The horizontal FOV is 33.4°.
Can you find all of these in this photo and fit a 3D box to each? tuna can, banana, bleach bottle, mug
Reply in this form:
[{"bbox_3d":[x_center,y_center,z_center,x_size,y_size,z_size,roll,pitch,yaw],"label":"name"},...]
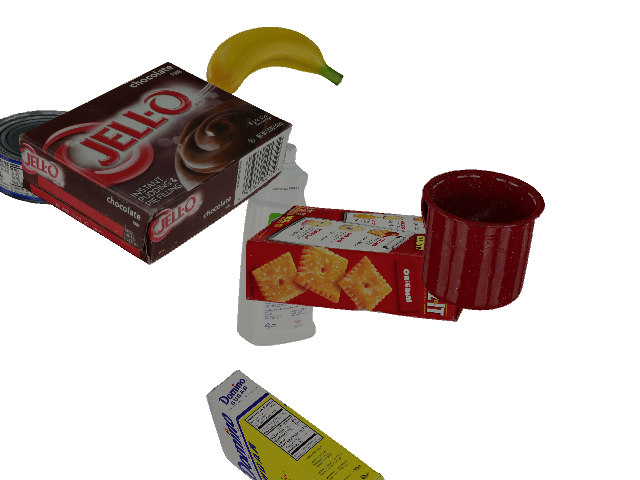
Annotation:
[{"bbox_3d":[-0.185,-0.058,0.738,0.086,0.034,0.086,6,29,-3],"label":"tuna can"},{"bbox_3d":[-0.050,-0.167,0.981,0.070,0.037,0.197,41,32,20],"label":"banana"},{"bbox_3d":[-0.048,0.003,1.327,0.102,0.251,0.068,-8,23,-34],"label":"bleach bottle"},{"bbox_3d":[0.116,-0.005,0.843,0.093,0.081,0.117,-15,35,-29],"label":"mug"}]

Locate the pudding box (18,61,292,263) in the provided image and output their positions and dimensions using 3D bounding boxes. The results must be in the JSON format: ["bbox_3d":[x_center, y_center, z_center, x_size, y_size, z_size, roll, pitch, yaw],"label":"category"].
[{"bbox_3d":[-0.084,-0.044,0.555,0.090,0.039,0.113,29,41,22],"label":"pudding box"}]

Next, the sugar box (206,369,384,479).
[{"bbox_3d":[-0.019,0.190,0.894,0.176,0.093,0.048,27,53,36],"label":"sugar box"}]

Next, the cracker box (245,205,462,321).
[{"bbox_3d":[0.049,0.021,1.095,0.214,0.072,0.164,6,15,15],"label":"cracker box"}]
